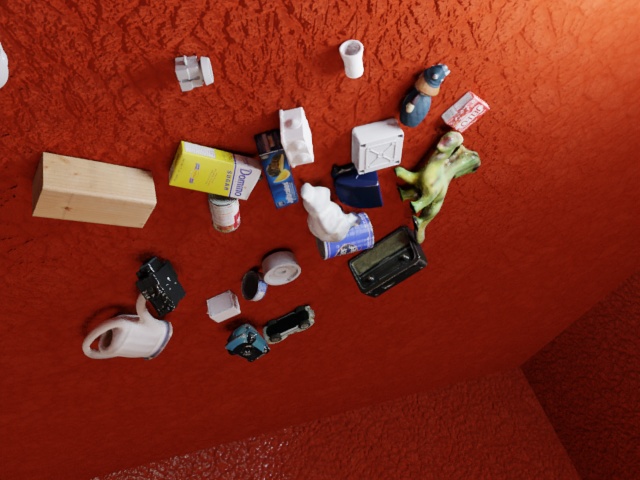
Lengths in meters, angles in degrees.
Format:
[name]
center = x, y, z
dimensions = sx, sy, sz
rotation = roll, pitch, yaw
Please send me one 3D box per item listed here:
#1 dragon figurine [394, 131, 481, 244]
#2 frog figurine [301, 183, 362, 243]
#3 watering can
[dragon figurine]
center = 0.331, -0.145, 1.379
dimensions = 0.243, 0.124, 0.402
rotation = -30, -32, 0
[frog figurine]
center = 0.004, -0.064, 1.273
dimensions = 0.158, 0.121, 0.140
rotation = 25, 23, -46
[watering can]
center = -0.521, 0.256, 1.474
dimensions = 0.343, 0.106, 0.222
rotation = -38, -35, 25
